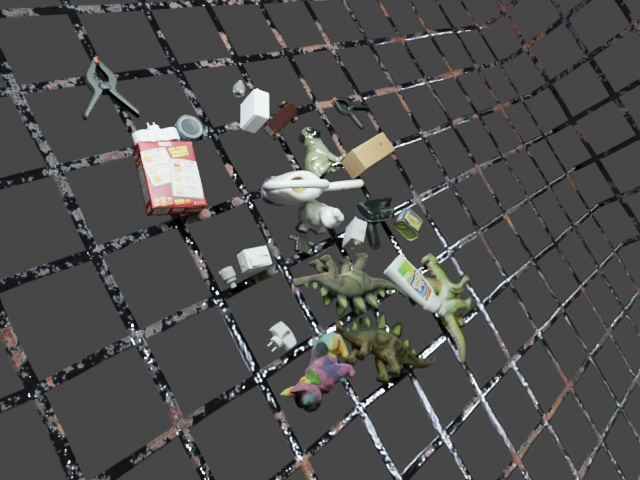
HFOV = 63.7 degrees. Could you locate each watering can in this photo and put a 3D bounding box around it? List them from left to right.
[{"bbox_3d":[-0.044,-0.169,1.680,0.349,0.223,0.104,-4,91,-37],"label":"watering can"}]

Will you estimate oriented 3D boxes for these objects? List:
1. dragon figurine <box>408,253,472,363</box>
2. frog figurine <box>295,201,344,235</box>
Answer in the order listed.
[{"bbox_3d":[0.434,0.230,1.907,0.242,0.119,0.420,14,57,-9],"label":"dragon figurine"},{"bbox_3d":[0.005,-0.086,1.706,0.136,0.157,0.125,25,54,-23],"label":"frog figurine"}]
